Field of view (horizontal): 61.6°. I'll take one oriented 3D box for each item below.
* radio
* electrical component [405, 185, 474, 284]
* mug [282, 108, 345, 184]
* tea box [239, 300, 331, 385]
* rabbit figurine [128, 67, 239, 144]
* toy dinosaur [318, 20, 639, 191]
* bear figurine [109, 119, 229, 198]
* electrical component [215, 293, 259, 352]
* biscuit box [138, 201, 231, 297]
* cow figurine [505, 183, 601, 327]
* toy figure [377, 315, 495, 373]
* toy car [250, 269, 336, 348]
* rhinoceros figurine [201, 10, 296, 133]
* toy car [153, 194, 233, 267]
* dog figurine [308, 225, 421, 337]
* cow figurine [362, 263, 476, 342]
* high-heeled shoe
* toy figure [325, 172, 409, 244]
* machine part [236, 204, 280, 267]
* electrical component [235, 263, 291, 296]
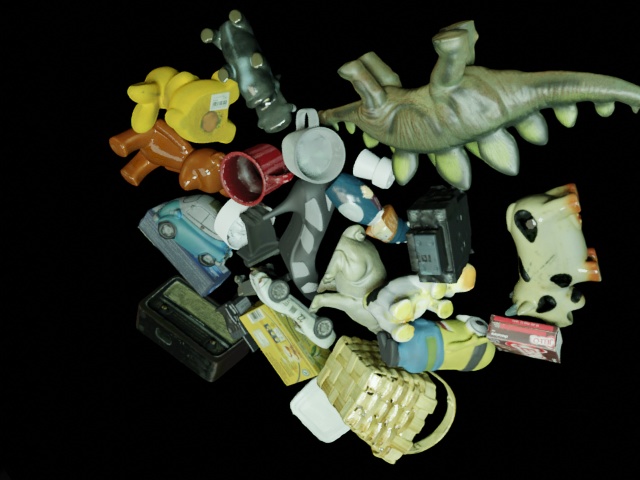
[{"bbox_3d":[-0.265,0.183,1.126,0.230,0.131,0.073,31,128,16],"label":"radio"},{"bbox_3d":[0.168,-0.005,0.752,0.058,0.134,0.114,-3,114,33],"label":"electrical component"},{"bbox_3d":[-0.022,-0.145,0.822,0.107,0.081,0.109,25,130,64],"label":"mug"},{"bbox_3d":[-0.065,0.187,1.042,0.098,0.068,0.169,-28,98,40],"label":"tea box"},{"bbox_3d":[-0.241,-0.230,0.902,0.173,0.162,0.121,43,144,29],"label":"rabbit figurine"},{"bbox_3d":[0.178,-0.170,0.685,0.472,0.105,0.198,1,122,42],"label":"toy dinosaur"},{"bbox_3d":[-0.256,-0.132,0.966,0.196,0.132,0.120,37,152,17],"label":"bear figurine"},{"bbox_3d":[-0.150,0.166,1.081,0.048,0.075,0.119,-31,91,40],"label":"electrical component"},{"bbox_3d":[-0.275,0.019,1.094,0.202,0.059,0.063,49,128,2],"label":"biscuit box"},{"bbox_3d":[0.301,0.032,0.719,0.127,0.085,0.194,-12,109,30],"label":"cow figurine"},{"bbox_3d":[0.180,0.162,0.824,0.082,0.180,0.089,-113,22,-49],"label":"toy figure"},{"bbox_3d":[-0.049,0.121,0.958,0.201,0.056,0.074,42,174,-25],"label":"toy car"},{"bbox_3d":[-0.105,-0.252,0.817,0.073,0.112,0.190,-28,84,11],"label":"rhinoceros figurine"},{"bbox_3d":[-0.223,-0.030,1.011,0.161,0.109,0.103,39,111,-1],"label":"toy car"},{"bbox_3d":[0.098,0.081,0.879,0.191,0.121,0.172,23,126,2],"label":"dog figurine"},{"bbox_3d":[0.151,0.077,0.811,0.098,0.167,0.068,29,139,54],"label":"cow figurine"},{"bbox_3d":[-0.002,-0.003,0.926,0.145,0.086,0.248,-26,131,-1],"label":"high-heeled shoe"},{"bbox_3d":[0.078,-0.041,0.826,0.154,0.058,0.064,38,172,-9],"label":"toy figure"},{"bbox_3d":[-0.108,-0.005,0.943,0.138,0.084,0.039,92,154,-52],"label":"machine part"},{"bbox_3d":[-0.114,0.076,1.014,0.102,0.078,0.045,-26,75,44],"label":"electrical component"}]
